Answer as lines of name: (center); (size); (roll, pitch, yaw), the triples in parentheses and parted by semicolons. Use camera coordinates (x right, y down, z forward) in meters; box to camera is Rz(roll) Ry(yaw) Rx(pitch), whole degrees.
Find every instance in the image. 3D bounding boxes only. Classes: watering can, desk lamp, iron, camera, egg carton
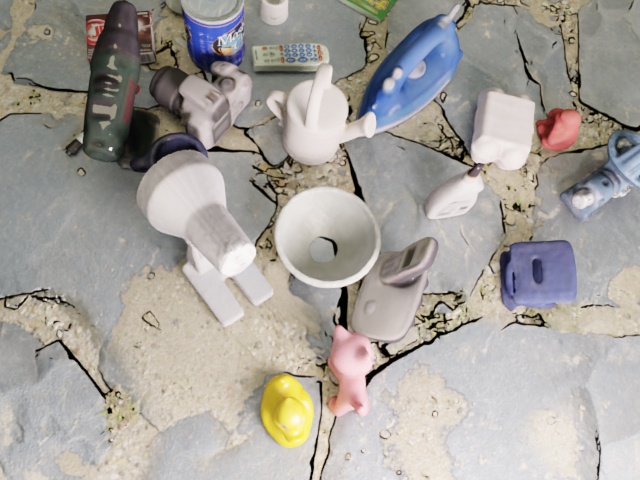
watering can: (0.002, -0.206, 0.917); (0.173, 0.194, 0.101); (-2, 72, -8)
desk lamp: (-0.154, -0.001, 0.819); (0.118, 0.213, 0.203); (-36, 79, -16)
iron: (0.155, -0.296, 0.995); (0.118, 0.141, 0.259); (39, 71, 6)
camera: (-0.203, -0.248, 0.954); (0.137, 0.101, 0.143); (34, 71, 5)
egg carton: (0.324, -0.199, 1.023); (0.107, 0.069, 0.150); (13, 71, -3)

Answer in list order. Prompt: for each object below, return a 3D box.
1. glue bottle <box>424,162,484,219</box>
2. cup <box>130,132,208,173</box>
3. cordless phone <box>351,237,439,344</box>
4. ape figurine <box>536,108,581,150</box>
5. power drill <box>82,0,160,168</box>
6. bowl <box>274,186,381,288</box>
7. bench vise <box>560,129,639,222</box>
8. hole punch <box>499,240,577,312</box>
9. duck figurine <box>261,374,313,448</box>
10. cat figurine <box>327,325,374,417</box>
glue bottle: (0.225, -0.082, 0.916); (0.078, 0.173, 0.037); (-8, 73, -9)
cup: (-0.234, -0.109, 0.907); (0.118, 0.095, 0.091); (-8, 73, -10)
cordless phone: (0.116, 0.072, 0.844); (0.094, 0.185, 0.148); (19, 70, 0)
ape figurine: (0.434, -0.204, 1.026); (0.076, 0.092, 0.078); (37, 71, 6)
power drill: (-0.300, -0.209, 0.872); (0.075, 0.208, 0.229); (5, 71, -5)
bowl: (0.008, 0.003, 0.912); (0.167, 0.074, 0.167); (2, 71, -6)
bench vise: (0.516, -0.115, 0.939); (0.121, 0.219, 0.208); (37, 71, 6)
hole punch: (0.352, 0.057, 0.929); (0.101, 0.091, 0.108); (4, 71, -6)
duck figurine: (-0.045, 0.243, 0.819); (0.077, 0.086, 0.104); (-11, 73, -10)
cat figurine: (0.048, 0.190, 0.832); (0.067, 0.117, 0.128); (-2, 72, -8)
